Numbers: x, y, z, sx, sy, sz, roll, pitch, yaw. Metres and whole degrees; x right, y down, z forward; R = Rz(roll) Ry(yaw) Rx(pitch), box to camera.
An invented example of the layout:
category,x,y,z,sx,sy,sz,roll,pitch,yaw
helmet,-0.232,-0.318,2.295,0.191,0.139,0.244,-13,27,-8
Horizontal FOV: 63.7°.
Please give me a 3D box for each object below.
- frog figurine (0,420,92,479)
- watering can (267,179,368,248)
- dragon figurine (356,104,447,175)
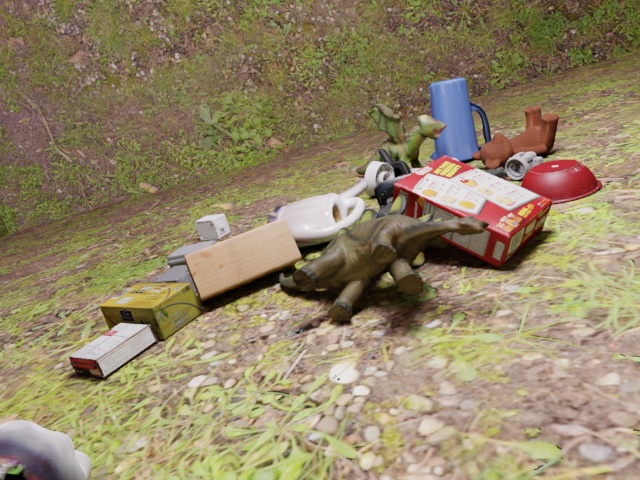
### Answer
category,x,y,z,sx,sy,sz,roll,pitch,yaw
frog figurine,-0.311,0.240,0.543,0.137,0.123,0.160,14,0,-14
watering can,0.004,-0.061,1.210,0.223,0.103,0.353,-12,18,17
dragon figurine,0.215,-0.304,1.575,0.124,0.239,0.411,-33,24,-33
